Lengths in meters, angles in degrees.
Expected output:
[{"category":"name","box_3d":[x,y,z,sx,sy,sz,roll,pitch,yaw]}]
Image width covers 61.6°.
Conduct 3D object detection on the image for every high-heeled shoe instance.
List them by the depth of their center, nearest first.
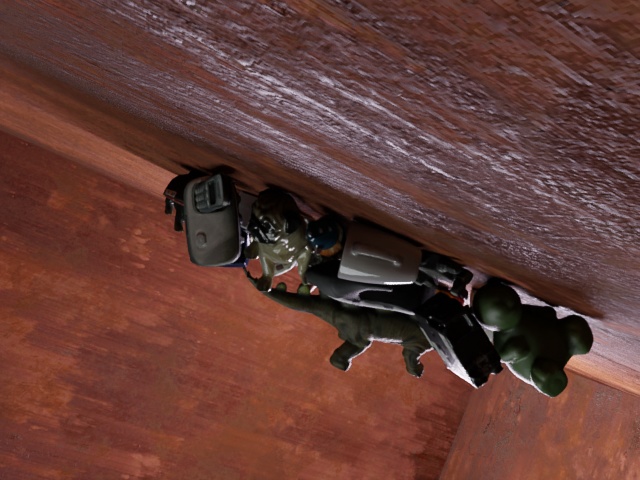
[{"category":"high-heeled shoe","box_3d":[0.092,0.068,0.872,0.145,0.086,0.248,7,178,32]}]

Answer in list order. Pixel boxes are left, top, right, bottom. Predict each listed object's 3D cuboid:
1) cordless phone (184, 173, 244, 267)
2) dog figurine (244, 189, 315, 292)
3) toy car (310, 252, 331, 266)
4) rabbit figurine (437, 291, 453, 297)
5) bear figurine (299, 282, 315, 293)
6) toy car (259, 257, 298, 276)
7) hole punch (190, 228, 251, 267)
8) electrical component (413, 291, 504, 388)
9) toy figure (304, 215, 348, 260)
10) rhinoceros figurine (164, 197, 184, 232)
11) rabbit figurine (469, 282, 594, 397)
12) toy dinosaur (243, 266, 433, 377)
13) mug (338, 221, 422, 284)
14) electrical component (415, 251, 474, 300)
[{"category":"cordless phone","box_3d":[-0.154,-0.032,0.831,0.089,0.146,0.184,-4,180,-21]},{"category":"dog figurine","box_3d":[-0.065,-0.034,0.844,0.190,0.121,0.172,88,161,-48]},{"category":"toy car","box_3d":[0.057,0.052,1.096,0.202,0.053,0.089,16,-173,-3]},{"category":"rabbit figurine","box_3d":[0.216,0.138,1.159,0.173,0.121,0.162,9,-174,-30]},{"category":"bear figurine","box_3d":[-0.004,0.061,1.232,0.120,0.132,0.196,54,175,-11]},{"category":"toy car","box_3d":[-0.084,0.014,1.095,0.202,0.073,0.056,-102,-12,-66]},{"category":"hole punch","box_3d":[-0.192,0.020,1.049,0.142,0.092,0.115,1,155,-5]},{"category":"electrical component","box_3d":[0.199,0.141,0.798,0.114,0.058,0.134,59,174,-10]},{"category":"toy figure","box_3d":[0.012,-0.006,0.809,0.064,0.058,0.154,44,-178,10]},{"category":"rhinoceros figurine","box_3d":[-0.261,-0.072,1.117,0.073,0.112,0.191,7,-162,-36]},{"category":"rabbit figurine","box_3d":[0.284,0.115,0.782,0.170,0.121,0.159,44,175,-20]},{"category":"toy dinosaur","box_3d":[0.083,0.139,0.984,0.471,0.198,0.105,9,-146,-11]},{"category":"mug","box_3d":[0.084,0.021,0.729,0.107,0.081,0.109,13,168,1]},{"category":"electrical component","box_3d":[0.174,0.050,0.772,0.078,0.045,0.102,25,175,-38]}]
